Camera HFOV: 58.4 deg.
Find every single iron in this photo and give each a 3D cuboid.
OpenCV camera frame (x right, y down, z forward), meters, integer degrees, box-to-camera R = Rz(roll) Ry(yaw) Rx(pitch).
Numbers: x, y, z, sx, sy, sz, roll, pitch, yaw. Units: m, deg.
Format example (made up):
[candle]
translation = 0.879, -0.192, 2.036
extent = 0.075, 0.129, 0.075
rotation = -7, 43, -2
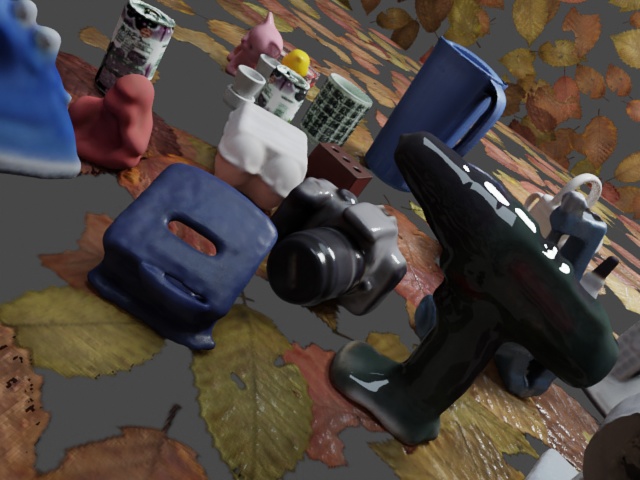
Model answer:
[iron]
translation = -0.280, -0.147, 0.406
extent = 0.259, 0.141, 0.118
rotation = 21, 30, -30

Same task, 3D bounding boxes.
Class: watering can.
[watering can]
translation = 0.444, -0.034, 1.054
extent = 0.101, 0.194, 0.172
rotation = 0, 43, -51

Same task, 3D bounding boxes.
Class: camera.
[camera]
translation = 0.005, 0.002, 0.556
extent = 0.143, 0.100, 0.137
rotation = 45, 27, 18

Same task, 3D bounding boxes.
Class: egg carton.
[egg carton]
translation = -0.068, -0.100, 0.674
extent = 0.107, 0.069, 0.150
rotation = 27, 27, -18

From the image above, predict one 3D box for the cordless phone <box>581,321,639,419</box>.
[cordless phone]
translation = 0.427, 0.162, 0.712
extent = 0.094, 0.185, 0.147
rotation = 16, 32, -36

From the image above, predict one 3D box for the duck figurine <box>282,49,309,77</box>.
[duck figurine]
translation = -0.051, -0.286, 0.987
extent = 0.078, 0.086, 0.104
rotation = 29, 26, -14

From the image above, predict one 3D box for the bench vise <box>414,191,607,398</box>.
[bench vise]
translation = 0.236, 0.055, 0.615
extent = 0.208, 0.219, 0.121
rotation = 17, 31, -34

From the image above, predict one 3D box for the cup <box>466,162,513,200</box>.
[cup]
translation = 0.272, -0.067, 1.010
extent = 0.118, 0.095, 0.092
rotation = 34, 26, -5

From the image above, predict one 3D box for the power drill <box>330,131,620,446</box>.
[power drill]
translation = 0.103, 0.057, 0.461
extent = 0.229, 0.208, 0.076
rotation = 37, 26, 2

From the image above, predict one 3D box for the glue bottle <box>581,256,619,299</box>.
[glue bottle]
translation = 0.295, 0.085, 0.693
extent = 0.078, 0.173, 0.037
rotation = 38, 26, 4

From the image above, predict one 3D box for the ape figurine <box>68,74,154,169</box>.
[ape figurine]
translation = -0.183, -0.111, 0.524
extent = 0.077, 0.092, 0.076
rotation = 45, 27, 19

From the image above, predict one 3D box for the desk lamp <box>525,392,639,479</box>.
[desk lamp]
translation = 0.245, 0.177, 0.430
extent = 0.117, 0.213, 0.204
rotation = 46, 27, 21

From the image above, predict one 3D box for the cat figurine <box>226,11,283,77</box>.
[cat figurine]
translation = -0.101, -0.323, 0.951
extent = 0.067, 0.117, 0.127
rotation = 24, 28, -23

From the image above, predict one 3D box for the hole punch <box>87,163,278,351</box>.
[hole punch]
translation = -0.097, 0.010, 0.428
extent = 0.109, 0.091, 0.101
rotation = 34, 26, -5
